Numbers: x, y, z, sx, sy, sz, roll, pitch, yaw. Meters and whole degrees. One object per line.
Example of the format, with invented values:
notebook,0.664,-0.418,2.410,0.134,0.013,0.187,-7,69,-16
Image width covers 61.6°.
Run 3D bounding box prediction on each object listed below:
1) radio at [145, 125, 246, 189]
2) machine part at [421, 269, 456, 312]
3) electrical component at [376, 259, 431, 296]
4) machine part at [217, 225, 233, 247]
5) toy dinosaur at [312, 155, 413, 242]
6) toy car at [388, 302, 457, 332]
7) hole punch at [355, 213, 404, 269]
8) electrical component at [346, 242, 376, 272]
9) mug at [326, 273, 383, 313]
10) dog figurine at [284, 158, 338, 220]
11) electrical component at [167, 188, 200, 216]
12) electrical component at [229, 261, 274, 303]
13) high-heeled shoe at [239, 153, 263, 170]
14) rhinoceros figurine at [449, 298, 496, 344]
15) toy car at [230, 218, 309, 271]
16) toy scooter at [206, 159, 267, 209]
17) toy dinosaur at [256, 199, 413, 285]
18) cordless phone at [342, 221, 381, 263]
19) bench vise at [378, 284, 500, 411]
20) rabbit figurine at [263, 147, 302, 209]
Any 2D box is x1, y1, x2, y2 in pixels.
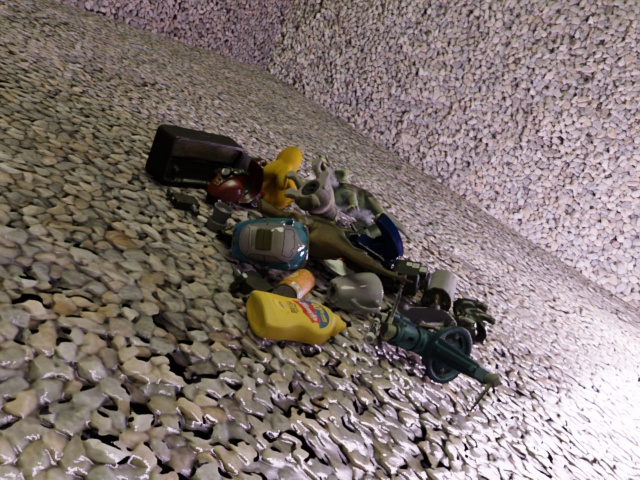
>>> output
radio,-0.305,-0.197,1.320,0.073,0.131,0.229,42,24,30
machine part,0.312,0.135,1.402,0.079,0.079,0.243,31,21,8
electrical component,0.209,0.091,1.342,0.134,0.058,0.115,10,19,16
machine part,-0.152,0.012,1.157,0.139,0.039,0.084,31,12,11
toy dinosaur,0.110,-0.112,1.620,0.404,0.131,0.192,26,39,-36
toy car,0.234,0.183,1.215,0.201,0.056,0.074,6,29,-40
hole punch,0.163,-0.001,1.334,0.116,0.092,0.142,36,16,3
electrical component,0.100,0.040,1.337,0.075,0.047,0.119,26,17,-16
mug,0.073,0.119,1.143,0.107,0.080,0.110,2,38,-31
dog figurine,0.003,-0.088,1.390,0.172,0.121,0.190,-89,156,-46
electrical component,-0.307,-0.085,1.208,0.063,0.021,0.094,9,29,-43
electrical component,-0.129,0.077,1.015,0.078,0.045,0.102,36,22,23
high-heeled shoe,-0.244,-0.225,1.554,0.248,0.086,0.145,7,20,-45
rhinoceros figurine,0.369,0.198,1.330,0.112,0.073,0.190,30,20,0
toy car,-0.101,0.002,1.070,0.162,0.109,0.103,7,-8,-2
toy scooter,-0.193,-0.144,1.332,0.075,0.135,0.184,41,25,29
toy dinosaur,-0.002,-0.004,1.212,0.198,0.105,0.472,5,20,-41
cordless phone,0.083,-0.001,1.458,0.184,0.088,0.147,9,26,-18
bench vise,0.231,0.211,1.025,0.223,0.129,0.241,38,-7,-34
rabbit figurine,-0.114,-0.178,1.465,0.122,0.173,0.162,35,16,7
